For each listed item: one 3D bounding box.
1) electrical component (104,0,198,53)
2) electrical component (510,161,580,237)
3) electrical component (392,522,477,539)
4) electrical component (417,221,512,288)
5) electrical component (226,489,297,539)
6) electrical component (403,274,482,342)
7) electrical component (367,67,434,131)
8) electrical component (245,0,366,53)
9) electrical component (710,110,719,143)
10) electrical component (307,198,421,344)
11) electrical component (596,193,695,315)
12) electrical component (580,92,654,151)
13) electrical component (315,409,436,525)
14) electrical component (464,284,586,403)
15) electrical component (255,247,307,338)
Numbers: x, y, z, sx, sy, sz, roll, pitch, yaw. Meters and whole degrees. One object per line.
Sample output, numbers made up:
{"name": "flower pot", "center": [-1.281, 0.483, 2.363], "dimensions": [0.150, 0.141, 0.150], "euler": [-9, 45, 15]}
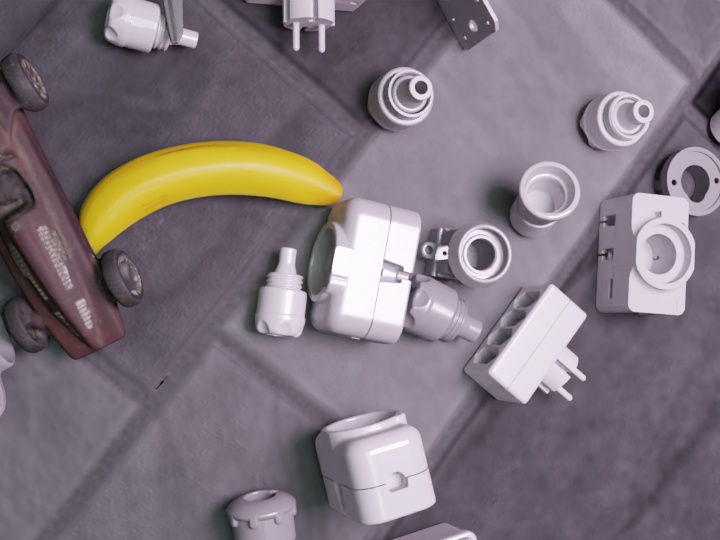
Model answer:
{"name": "electrical component", "center": [-0.141, -0.164, 0.731], "dimensions": [0.061, 0.035, 0.035], "euler": [12, 84, -19]}
{"name": "electrical component", "center": [0.133, -0.049, 0.797], "dimensions": [0.044, 0.065, 0.044], "euler": [1, 75, -3]}
{"name": "electrical component", "center": [0.036, 0.247, 0.755], "dimensions": [0.109, 0.056, 0.108], "euler": [-14, 92, -18]}
{"name": "electrical component", "center": [0.080, -0.010, 0.783], "dimensions": [0.066, 0.055, 0.048], "euler": [11, 84, -17]}
{"name": "electrical component", "center": [-0.065, 0.184, 0.733], "dimensions": [0.048, 0.048, 0.062], "euler": [-9, 97, -18]}
{"name": "electrical component", "center": [0.059, 0.033, 0.781], "dimensions": [0.062, 0.043, 0.043], "euler": [25, 80, -17]}
{"name": "electrical component", "center": [0.033, -0.124, 0.770], "dimensions": [0.043, 0.062, 0.043], "euler": [1, 87, -18]}
{"name": "electrical component", "center": [-0.036, -0.191, 0.759], "dimensions": [0.083, 0.047, 0.075], "euler": [0, 88, -18]}
{"name": "electrical component", "center": [0.311, -0.126, 0.859], "dimensions": [0.044, 0.065, 0.044], "euler": [6, 67, -15]}
{"name": "electrical component", "center": [0.000, 0.000, 0.756], "dimensions": [0.059, 0.054, 0.095], "euler": [13, 83, -20]}
{"name": "electrical component", "center": [0.220, -0.011, 0.829], "dimensions": [0.050, 0.056, 0.089], "euler": [5, 86, -18]}
{"name": "electrical component", "center": [0.201, -0.116, 0.824], "dimensions": [0.043, 0.062, 0.043], "euler": [1, 87, -18]}
{"name": "electrical component", "center": [0.008, 0.131, 0.731], "dimensions": [0.054, 0.095, 0.059], "euler": [-14, 91, -18]}
{"name": "electrical component", "center": [0.136, 0.066, 0.802], "dimensions": [0.076, 0.047, 0.083], "euler": [41, 76, -12]}
{"name": "electrical component", "center": [-0.054, 0.015, 0.750], "dimensions": [0.035, 0.035, 0.061], "euler": [9, 82, -17]}
